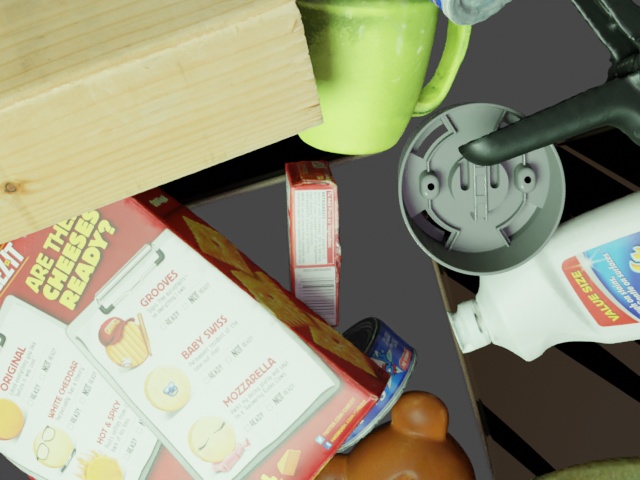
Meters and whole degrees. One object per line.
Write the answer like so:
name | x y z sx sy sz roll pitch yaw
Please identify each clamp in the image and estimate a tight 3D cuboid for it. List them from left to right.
clamp | 0.185 -0.111 0.631 0.209 0.036 0.164 8 84 -16

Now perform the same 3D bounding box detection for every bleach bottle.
bleach bottle | 0.205 0.021 0.668 0.251 0.068 0.102 -21 104 6

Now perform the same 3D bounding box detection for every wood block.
wood block | -0.113 -0.078 0.528 0.206 0.090 0.091 -21 144 -5

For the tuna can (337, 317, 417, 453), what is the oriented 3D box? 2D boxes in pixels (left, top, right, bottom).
tuna can | 0.019 0.089 0.665 0.033 0.086 0.086 42 99 -10

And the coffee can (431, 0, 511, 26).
coffee can | 0.052 -0.194 0.555 0.140 0.102 0.103 43 100 18

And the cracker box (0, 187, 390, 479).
cracker box | -0.094 0.076 0.604 0.214 0.072 0.164 39 100 6

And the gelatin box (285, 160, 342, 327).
gelatin box | -0.004 0.001 0.648 0.030 0.073 0.089 -2 104 -3
